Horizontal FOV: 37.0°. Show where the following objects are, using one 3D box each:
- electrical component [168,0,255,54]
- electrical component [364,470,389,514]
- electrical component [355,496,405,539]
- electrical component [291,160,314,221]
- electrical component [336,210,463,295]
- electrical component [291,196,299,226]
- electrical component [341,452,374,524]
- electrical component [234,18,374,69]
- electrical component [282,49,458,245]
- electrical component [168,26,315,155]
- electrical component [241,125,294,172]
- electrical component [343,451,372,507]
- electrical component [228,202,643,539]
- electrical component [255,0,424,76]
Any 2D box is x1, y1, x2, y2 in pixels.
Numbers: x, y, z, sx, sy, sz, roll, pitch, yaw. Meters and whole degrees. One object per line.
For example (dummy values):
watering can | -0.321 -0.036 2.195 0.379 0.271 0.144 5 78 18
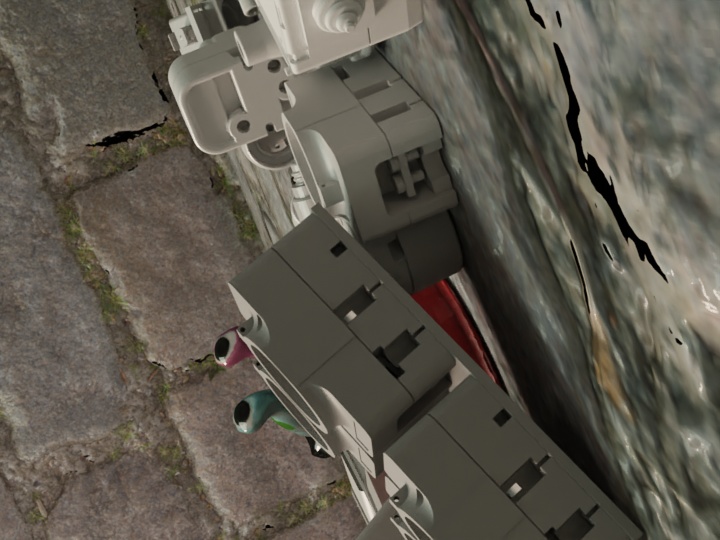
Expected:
electrical component | -0.117 -0.178 0.961 0.079 0.063 0.121 -38 -70 -54
electrical component | 0.056 0.163 0.698 0.057 0.078 0.113 84 162 -59
electrical component | 0.059 0.164 0.560 0.113 0.057 0.078 21 144 34
electrical component | -0.034 -0.061 0.842 0.040 0.040 0.078 -136 24 -74
electrical component | 0.019 -0.014 0.528 0.055 0.047 0.055 158 90 -84
electrical component | -0.038 -0.046 0.922 0.078 0.040 0.040 95 152 -77
electrical component | 0.033 0.202 1.023 0.113 0.078 0.057 -135 26 -74
electrical component | -0.027 -0.113 0.498 0.048 0.062 0.048 158 90 -84
electrical component | 0.000 -0.058 0.501 0.089 0.056 0.050 -121 11 -53
electrical component | -0.071 -0.120 0.689 0.059 0.095 0.053 -122 12 -56
electrical component | -0.074 -0.117 0.903 0.057 0.058 0.078 -119 9 -66
electrical component | 0.033 0.135 0.826 0.063 0.078 0.121 39 -178 -16
electrical component | 0.024 0.072 0.473 0.186 0.060 0.105 46 167 16
electrical component | -0.013 -0.119 0.371 0.061 0.061 0.096 78 168 -60
